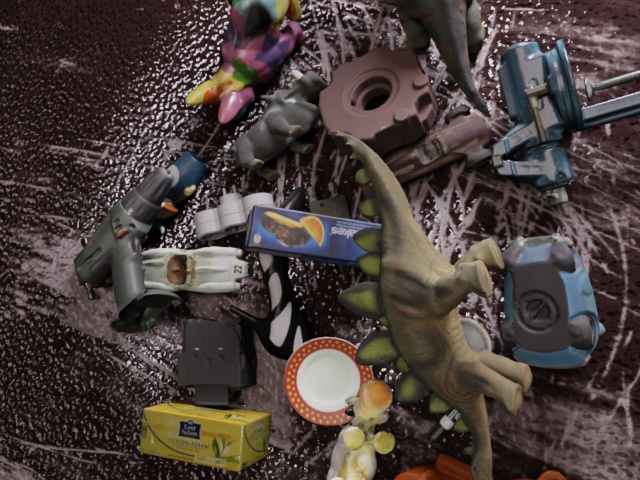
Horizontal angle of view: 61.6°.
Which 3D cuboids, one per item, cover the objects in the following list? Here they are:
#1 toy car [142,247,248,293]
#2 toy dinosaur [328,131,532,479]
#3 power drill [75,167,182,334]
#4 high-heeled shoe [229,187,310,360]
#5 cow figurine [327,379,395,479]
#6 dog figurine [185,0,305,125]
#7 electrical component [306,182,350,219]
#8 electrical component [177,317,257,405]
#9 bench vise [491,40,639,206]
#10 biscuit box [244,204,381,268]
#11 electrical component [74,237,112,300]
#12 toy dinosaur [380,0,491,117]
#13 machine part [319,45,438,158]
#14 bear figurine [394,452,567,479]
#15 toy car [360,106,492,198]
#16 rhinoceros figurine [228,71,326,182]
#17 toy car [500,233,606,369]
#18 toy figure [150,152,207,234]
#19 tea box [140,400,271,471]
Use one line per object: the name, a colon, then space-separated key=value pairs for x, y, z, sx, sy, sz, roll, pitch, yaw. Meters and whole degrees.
toy car: x=-0.211 y=0.050 z=0.876 sx=0.202 sy=0.056 sz=0.073 roll=-2 pitch=81 yaw=20
toy dinosaur: x=0.123 y=0.068 z=0.659 sx=0.199 sy=0.105 sz=0.471 roll=-17 pitch=83 yaw=31
power drill: x=-0.286 y=0.024 z=0.834 sx=0.232 sy=0.086 sz=0.207 roll=-40 pitch=63 yaw=18
high-heeled shoe: x=-0.033 y=0.052 z=0.812 sx=0.145 sy=0.086 sz=0.248 roll=26 pitch=82 yaw=0
cow figurine: x=0.057 y=0.272 z=0.735 sx=0.068 sy=0.098 sz=0.167 roll=19 pitch=79 yaw=-3
dog figurine: x=-0.124 y=-0.291 z=0.841 sx=0.109 sy=0.191 sz=0.219 roll=30 pitch=77 yaw=15
electrical component: x=0.012 y=-0.041 z=0.821 sx=0.063 sy=0.021 sz=0.094 roll=-13 pitch=78 yaw=-1
electrical component: x=-0.160 y=0.187 z=0.837 sx=0.115 sy=0.058 sz=0.134 roll=-6 pitch=79 yaw=21
bench vise: x=0.335 y=-0.163 z=0.684 sx=0.241 sy=0.128 sz=0.223 roll=-15 pitch=75 yaw=24
biscuit box: x=-0.002 y=-0.002 z=0.759 sx=0.203 sy=0.059 sz=0.062 roll=8 pitch=82 yaw=-13
electrical component: x=-0.397 y=0.045 z=0.952 sx=0.078 sy=0.045 sz=0.102 roll=-41 pitch=65 yaw=39
toy dinosaur: x=0.137 y=-0.368 z=0.748 sx=0.131 sy=0.192 sz=0.405 roll=-36 pitch=71 yaw=13
machine part: x=0.082 y=-0.204 z=0.790 sx=0.179 sy=0.056 sz=0.179 roll=-12 pitch=60 yaw=22
bear figurine: x=0.199 y=0.336 z=0.651 sx=0.196 sy=0.132 sz=0.120 roll=1 pitch=87 yaw=26
toy car: x=0.149 y=-0.120 z=0.780 sx=0.202 sy=0.053 sz=0.089 roll=-23 pitch=78 yaw=14
rhinoceros figurine: x=-0.061 y=-0.183 z=0.857 sx=0.190 sy=0.073 sz=0.112 roll=-45 pitch=60 yaw=10
toy car: x=0.289 y=0.073 z=0.670 sx=0.109 sy=0.103 sz=0.161 roll=-10 pitch=84 yaw=41
toy figure: x=-0.255 y=-0.079 z=0.914 sx=0.154 sy=0.057 sz=0.064 roll=-49 pitch=31 yaw=8
tea box: x=-0.170 y=0.287 z=0.803 sx=0.170 sy=0.098 sz=0.068 roll=1 pitch=83 yaw=18
